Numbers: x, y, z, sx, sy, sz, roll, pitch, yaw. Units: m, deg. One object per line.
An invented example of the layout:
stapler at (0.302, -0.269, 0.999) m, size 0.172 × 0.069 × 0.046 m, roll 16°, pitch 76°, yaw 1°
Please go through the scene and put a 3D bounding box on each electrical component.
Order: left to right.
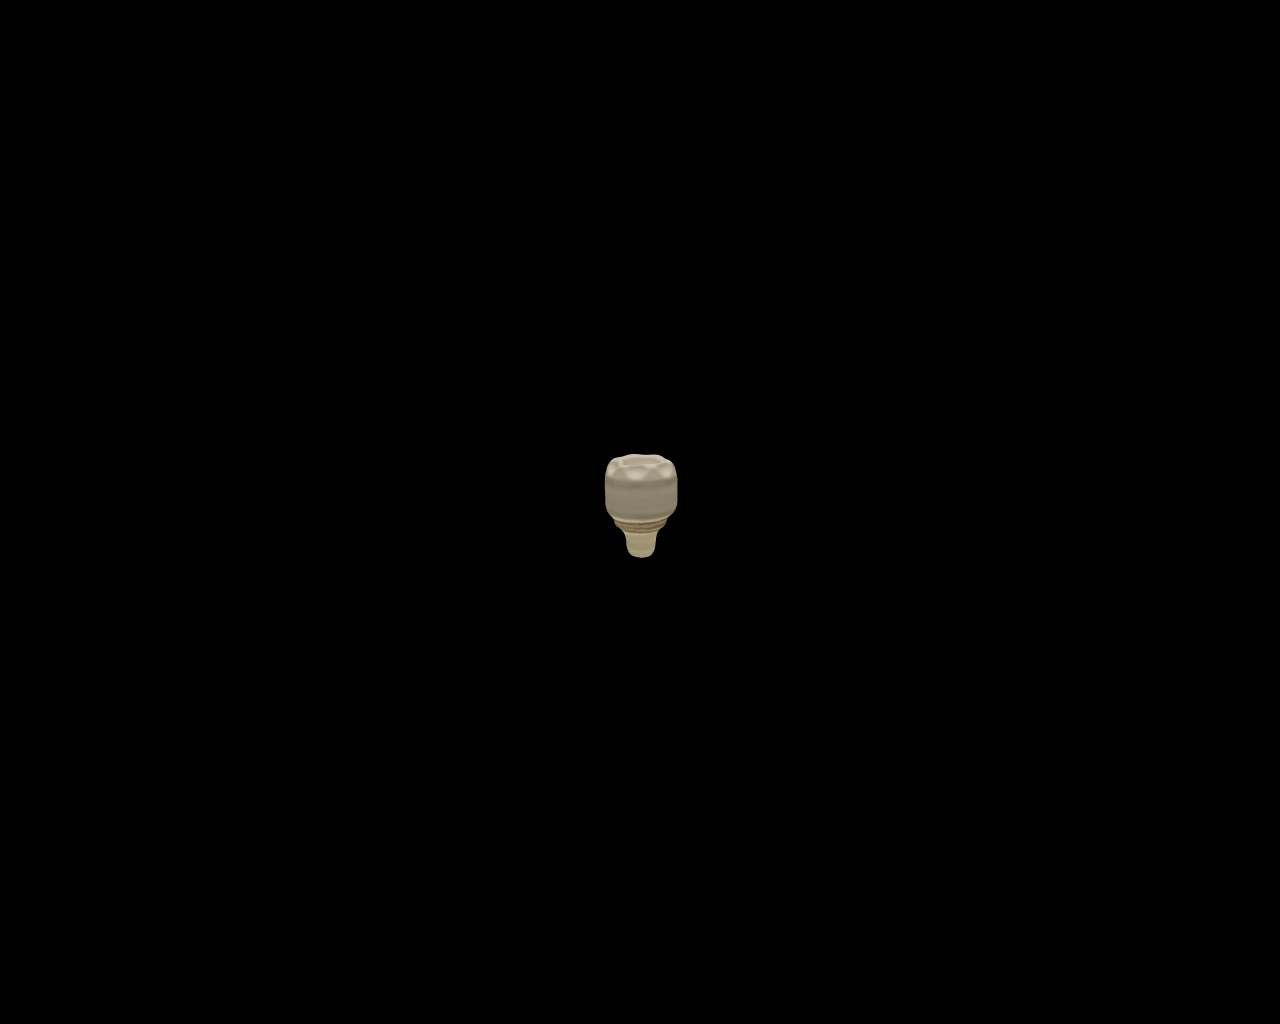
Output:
electrical component at (0.001, -0.003, 0.650) m, size 0.043 × 0.062 × 0.043 m, roll 0°, pitch 15°, yaw 0°
